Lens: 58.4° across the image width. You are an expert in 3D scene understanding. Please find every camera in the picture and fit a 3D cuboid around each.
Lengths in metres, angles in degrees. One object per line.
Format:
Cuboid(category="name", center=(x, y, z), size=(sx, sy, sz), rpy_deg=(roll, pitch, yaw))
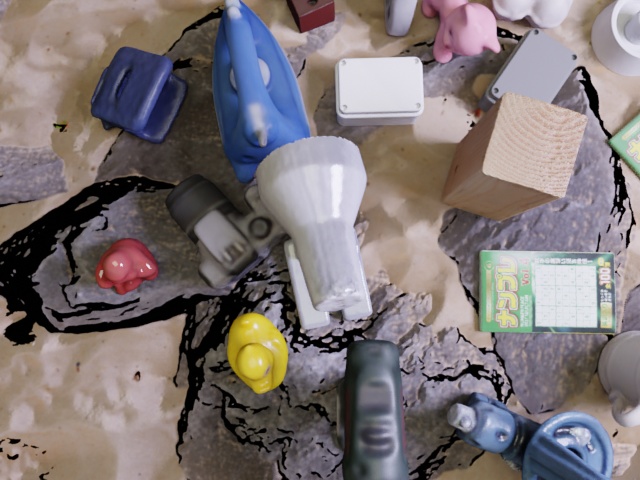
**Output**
Cuboid(category="camera", center=(-0.119, -0.028, 0.722), size=(0.143, 0.101, 0.137), rpy_deg=(-42, 87, -3))

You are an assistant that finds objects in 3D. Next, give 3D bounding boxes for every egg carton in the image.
Cuboid(category="egg carton", center=(0.289, -0.359, 0.762), size=(0.107, 0.069, 0.150), rpy_deg=(11, 86, 1))

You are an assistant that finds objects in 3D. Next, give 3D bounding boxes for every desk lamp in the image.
Cuboid(category="desk lamp", center=(0.006, 0.002, 0.663), size=(0.118, 0.213, 0.203), rpy_deg=(-13, 86, -1))

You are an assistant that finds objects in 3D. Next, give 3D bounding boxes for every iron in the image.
Cuboid(category="iron", center=(-0.089, -0.211, 0.715), size=(0.118, 0.141, 0.258), rpy_deg=(-14, 86, -1))

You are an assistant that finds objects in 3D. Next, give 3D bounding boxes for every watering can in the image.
Cuboid(category="watering can", center=(0.419, 0.156, 0.662), size=(0.101, 0.194, 0.173), rpy_deg=(31, 87, 3))

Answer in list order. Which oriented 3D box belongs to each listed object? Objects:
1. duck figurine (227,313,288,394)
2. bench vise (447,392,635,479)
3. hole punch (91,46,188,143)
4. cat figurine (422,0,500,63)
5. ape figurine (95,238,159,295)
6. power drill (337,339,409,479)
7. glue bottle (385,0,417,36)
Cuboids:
Cuboid(category="duck figurine", center=(-0.082, 0.144, 0.717), size=(0.077, 0.086, 0.104), rpy_deg=(-18, 86, -1))
Cuboid(category="bench vise", center=(0.249, 0.253, 0.642), size=(0.207, 0.219, 0.121), rpy_deg=(5, 86, 1))
Cuboid(category="hole punch", center=(-0.241, -0.190, 0.739), size=(0.101, 0.091, 0.109), rpy_deg=(23, 86, 2))
Cuboid(category="cat figurine", center=(0.182, -0.284, 0.732), size=(0.067, 0.117, 0.128), rpy_deg=(-15, 86, -1))
Cuboid(category="ape figurine", center=(-0.248, 0.034, 0.722), size=(0.078, 0.092, 0.076), rpy_deg=(7, 86, 1))
Cuboid(category="power drill", center=(0.058, 0.225, 0.650), size=(0.075, 0.208, 0.230), rpy_deg=(-1, 86, 0))
Cuboid(category="glue bottle", center=(0.106, -0.323, 0.707), size=(0.037, 0.173, 0.078), rpy_deg=(0, 86, 1))
